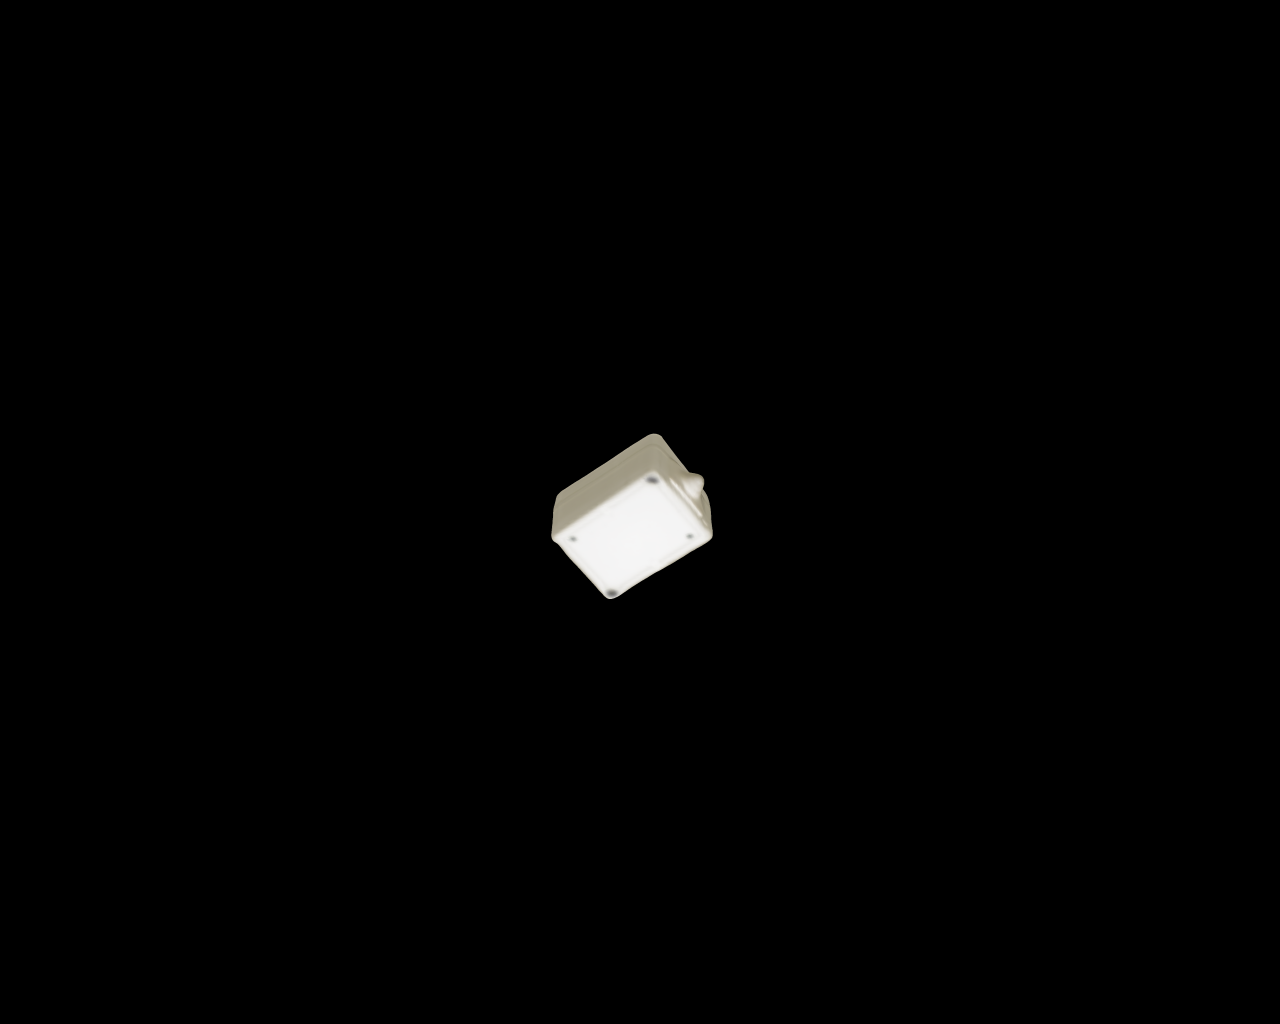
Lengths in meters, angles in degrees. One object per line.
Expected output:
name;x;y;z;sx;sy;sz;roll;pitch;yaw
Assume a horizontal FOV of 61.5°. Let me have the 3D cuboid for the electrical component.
electrical component;0.001;-0.003;0.650;0.096;0.061;0.061;-32;26;18
